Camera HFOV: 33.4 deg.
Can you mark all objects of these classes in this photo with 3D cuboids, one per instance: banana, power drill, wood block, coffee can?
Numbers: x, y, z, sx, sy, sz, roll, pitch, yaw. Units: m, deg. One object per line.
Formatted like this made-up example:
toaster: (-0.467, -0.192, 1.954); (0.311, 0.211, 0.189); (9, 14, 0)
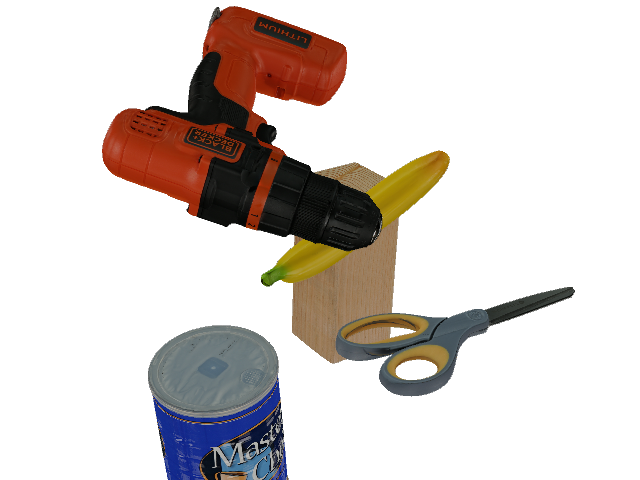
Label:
banana: (0.034, -0.015, 0.963); (0.198, 0.037, 0.069); (-37, 6, 3)
power drill: (-0.035, -0.079, 0.729); (0.184, 0.057, 0.187); (20, 40, -2)
wood block: (0.027, 0.026, 1.250); (0.090, 0.206, 0.090); (-16, 32, -32)
coffee can: (-0.081, 0.155, 0.873); (0.103, 0.140, 0.103); (-2, 35, 1)

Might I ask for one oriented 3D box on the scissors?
scissors: (0.112, 0.071, 0.775); (0.201, 0.016, 0.096); (-6, 32, -13)
